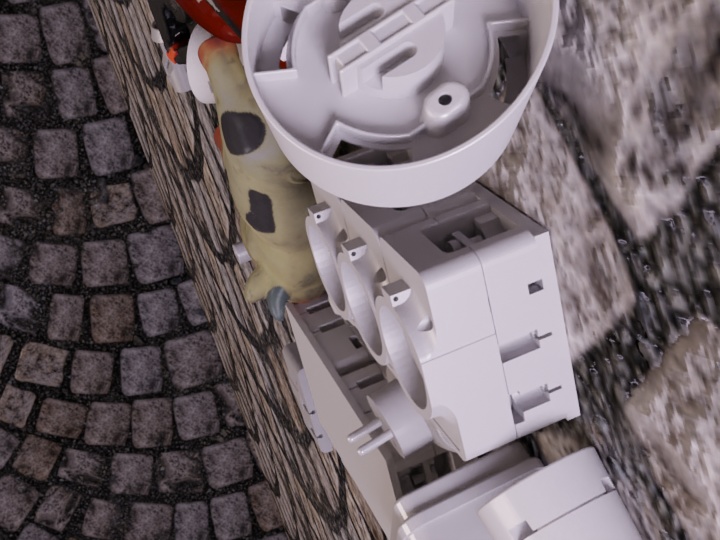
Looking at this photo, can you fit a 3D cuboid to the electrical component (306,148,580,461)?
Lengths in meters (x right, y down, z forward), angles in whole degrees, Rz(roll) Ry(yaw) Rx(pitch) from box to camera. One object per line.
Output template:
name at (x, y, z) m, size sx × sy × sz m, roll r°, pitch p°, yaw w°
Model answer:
electrical component at (0.029, 0.007, 0.486) m, size 0.150 × 0.062 × 0.089 m, roll -133°, pitch 24°, yaw -60°

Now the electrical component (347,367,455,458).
electrical component at (0.030, 0.069, 0.547) m, size 0.043 × 0.079 × 0.077 m, roll 63°, pitch 171°, yaw -17°

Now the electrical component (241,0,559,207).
electrical component at (0.012, -0.072, 0.352) m, size 0.064 × 0.099 × 0.099 m, roll 83°, pitch 162°, yaw -70°

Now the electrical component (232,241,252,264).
electrical component at (-0.074, -0.024, 0.893) m, size 0.043 × 0.062 × 0.043 m, roll 159°, pitch 90°, yaw -78°

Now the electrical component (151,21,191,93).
electrical component at (-0.151, -0.197, 0.952) m, size 0.078 × 0.058 × 0.057 m, roll -127°, pitch 17°, yaw -55°

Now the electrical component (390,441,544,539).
electrical component at (0.059, 0.142, 0.545) m, size 0.057 × 0.078 × 0.113 m, roll 60°, pitch 166°, yaw 26°

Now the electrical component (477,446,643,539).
electrical component at (0.083, 0.106, 0.436) m, size 0.047 × 0.055 × 0.055 m, roll 61°, pitch 166°, yaw 19°

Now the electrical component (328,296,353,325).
electrical component at (0.000, 0.000, 0.650) m, size 0.062 × 0.043 × 0.043 m, roll 82°, pitch 162°, yaw -44°

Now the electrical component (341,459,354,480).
electrical component at (0.018, 0.161, 0.848) m, size 0.081 × 0.043 × 0.043 m, roll -135°, pitch 27°, yaw -63°

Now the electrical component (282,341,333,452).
electrical component at (-0.030, 0.104, 0.946) m, size 0.055 × 0.050 × 0.089 m, roll -132°, pitch 24°, yaw -60°

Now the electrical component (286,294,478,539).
electrical component at (0.020, 0.095, 0.685) m, size 0.186 × 0.060 × 0.105 m, roll -129°, pitch 22°, yaw -56°

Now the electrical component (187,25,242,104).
electrical component at (-0.081, -0.137, 0.712) m, size 0.055 × 0.047 × 0.055 m, roll 6°, pitch -90°, yaw -71°
